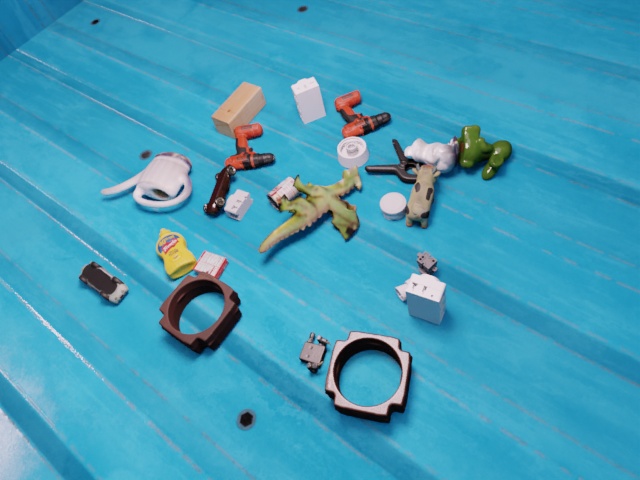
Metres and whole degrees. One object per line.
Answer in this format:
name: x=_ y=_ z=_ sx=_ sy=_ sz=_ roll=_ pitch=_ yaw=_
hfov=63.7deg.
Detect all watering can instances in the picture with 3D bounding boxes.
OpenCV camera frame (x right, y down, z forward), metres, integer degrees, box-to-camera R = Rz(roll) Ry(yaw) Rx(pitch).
watering can: x=-0.598 y=-0.217 z=1.834 sx=0.348 sy=0.229 sz=0.102 roll=10 pitch=-32 yaw=18

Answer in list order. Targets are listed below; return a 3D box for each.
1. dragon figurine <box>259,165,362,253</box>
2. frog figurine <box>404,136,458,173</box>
dragon figurine: x=0.005 y=-0.081 z=1.612 sx=0.244 sy=0.417 sz=0.119 roll=21 pitch=-26 yaw=16
frog figurine: x=0.353 y=-0.266 z=1.637 sx=0.159 sy=0.122 sz=0.139 roll=-9 pitch=10 yaw=5
